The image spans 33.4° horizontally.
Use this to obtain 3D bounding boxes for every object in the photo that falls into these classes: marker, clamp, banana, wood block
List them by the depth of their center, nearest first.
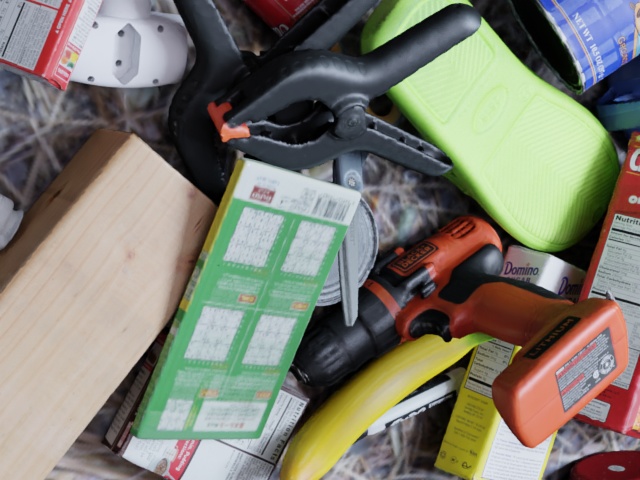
[{"bbox_3d":[-0.156,0.040,0.639,0.090,0.091,0.206,42,79,-24],"label":"wood block"},{"bbox_3d":[-0.050,-0.105,0.652,0.164,0.036,0.210,9,121,-25],"label":"clamp"},{"bbox_3d":[0.019,-0.075,0.657,0.171,0.039,0.120,-15,127,-11],"label":"clamp"},{"bbox_3d":[0.038,0.110,0.751,0.197,0.070,0.037,-35,91,-24],"label":"banana"},{"bbox_3d":[0.059,0.126,0.794,0.121,0.020,0.020,-21,106,-22],"label":"marker"}]

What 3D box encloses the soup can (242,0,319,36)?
[{"bbox_3d":[-0.027,-0.178,0.683,0.102,0.069,0.068,41,79,-24],"label":"soup can"}]

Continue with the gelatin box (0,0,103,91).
[{"bbox_3d":[-0.174,-0.135,0.614,0.089,0.030,0.073,21,86,16],"label":"gelatin box"}]

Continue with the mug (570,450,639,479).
[{"bbox_3d":[0.253,0.218,0.869,0.117,0.093,0.081,-18,101,-54],"label":"mug"}]

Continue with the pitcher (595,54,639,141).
[{"bbox_3d":[0.326,-0.123,0.761,0.144,0.243,0.149,28,79,-23],"label":"pitcher"}]

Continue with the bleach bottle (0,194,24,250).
[{"bbox_3d":[-0.282,-0.059,0.581,0.250,0.068,0.102,33,79,-28],"label":"bleach bottle"}]

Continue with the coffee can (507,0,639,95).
[{"bbox_3d":[0.215,-0.184,0.754,0.140,0.103,0.102,-34,112,5],"label":"coffee can"}]

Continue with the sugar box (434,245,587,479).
[{"bbox_3d":[0.154,0.100,0.810,0.093,0.048,0.176,22,85,-46],"label":"sugar box"}]

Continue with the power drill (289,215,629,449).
[{"bbox_3d":[0.092,0.063,0.709,0.184,0.188,0.057,-36,126,-20],"label":"power drill"}]

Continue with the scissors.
[{"bbox_3d":[0.033,-0.046,0.725,0.096,0.016,0.202,-8,81,-35],"label":"scissors"}]

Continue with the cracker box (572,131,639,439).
[{"bbox_3d":[0.256,0.043,0.815,0.164,0.072,0.214,22,85,-56],"label":"cracker box"}]

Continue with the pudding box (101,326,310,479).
[{"bbox_3d":[-0.075,0.122,0.719,0.113,0.039,0.090,30,83,-28],"label":"pudding box"}]

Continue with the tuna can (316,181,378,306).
[{"bbox_3d":[-0.005,0.001,0.737,0.086,0.034,0.086,-4,99,-25],"label":"tuna can"}]
